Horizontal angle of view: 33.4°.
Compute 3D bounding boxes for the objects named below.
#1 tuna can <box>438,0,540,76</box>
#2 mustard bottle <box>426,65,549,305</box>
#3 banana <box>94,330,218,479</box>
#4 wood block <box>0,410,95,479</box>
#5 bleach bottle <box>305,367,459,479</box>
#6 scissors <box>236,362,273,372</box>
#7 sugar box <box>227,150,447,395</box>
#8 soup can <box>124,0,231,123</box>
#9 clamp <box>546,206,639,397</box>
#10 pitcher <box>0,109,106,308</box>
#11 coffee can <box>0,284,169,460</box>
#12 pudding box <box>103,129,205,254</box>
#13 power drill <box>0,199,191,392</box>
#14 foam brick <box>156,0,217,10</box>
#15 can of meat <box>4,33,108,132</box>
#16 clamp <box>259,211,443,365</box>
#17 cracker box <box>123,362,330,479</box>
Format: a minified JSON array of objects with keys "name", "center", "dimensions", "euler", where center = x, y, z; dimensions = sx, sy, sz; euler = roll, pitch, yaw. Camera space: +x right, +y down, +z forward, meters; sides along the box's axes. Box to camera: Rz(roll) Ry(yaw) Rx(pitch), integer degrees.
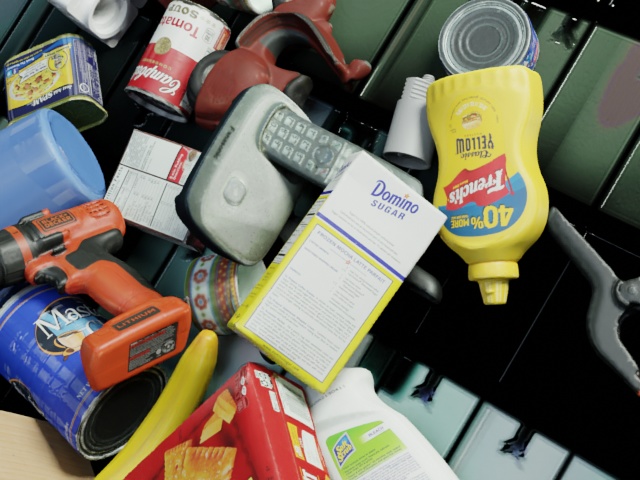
[{"name":"tuna can","center":[0.148,-0.171,0.945],"dimensions":[0.086,0.033,0.086],"euler":[-7,71,20]},{"name":"mustard bottle","center":[0.140,-0.042,0.883],"dimensions":[0.096,0.058,0.191],"euler":[-6,83,32]},{"name":"banana","center":[-0.144,0.166,0.938],"dimensions":[0.037,0.069,0.198],"euler":[35,85,12]},{"name":"wood block","center":[-0.284,0.205,0.904],"dimensions":[0.090,0.206,0.091],"euler":[-32,64,10]},{"name":"bleach bottle","center":[0.060,0.189,0.851],"dimensions":[0.102,0.068,0.251],"euler":[-30,60,-4]},{"name":"scissors","center":[-0.027,0.193,0.903],"dimensions":[0.096,0.016,0.202],"euler":[-32,64,-7]},{"name":"sugar box","center":[0.014,0.025,0.860],"dimensions":[0.093,0.048,0.176],"euler":[38,80,-11]},{"name":"soup can","center":[-0.138,-0.175,1.044],"dimensions":[0.069,0.068,0.102],"euler":[22,82,26]},{"name":"clamp","center":[0.255,0.036,0.834],"dimensions":[0.120,0.039,0.171],"euler":[-21,69,22]},{"name":"pitcher","center":[-0.332,-0.016,1.044],"dimensions":[0.243,0.149,0.145],"euler":[-30,21,8]},{"name":"coffee can","center":[-0.221,0.115,0.965],"dimensions":[0.140,0.102,0.103],"euler":[36,89,27]},{"name":"pudding box","center":[-0.146,-0.048,1.023],"dimensions":[0.114,0.039,0.090],"euler":[20,85,29]},{"name":"power drill","center":[-0.216,0.045,0.922],"dimensions":[0.184,0.057,0.188],"euler":[-25,52,-34]},{"name":"foam brick","center":[-0.144,-0.263,1.068],"dimensions":[0.051,0.078,0.053],"euler":[-28,65,10]},{"name":"can of meat","center":[-0.275,-0.154,1.100],"dimensions":[0.102,0.057,0.084],"euler":[-19,65,15]},{"name":"clamp","center":[-0.006,0.001,0.947],"dimensions":[0.164,0.036,0.210],"euler":[-26,63,2]},{"name":"cracker box","center":[-0.089,0.222,0.828],"dimensions":[0.214,0.072,0.164],"euler":[-44,36,18]}]
